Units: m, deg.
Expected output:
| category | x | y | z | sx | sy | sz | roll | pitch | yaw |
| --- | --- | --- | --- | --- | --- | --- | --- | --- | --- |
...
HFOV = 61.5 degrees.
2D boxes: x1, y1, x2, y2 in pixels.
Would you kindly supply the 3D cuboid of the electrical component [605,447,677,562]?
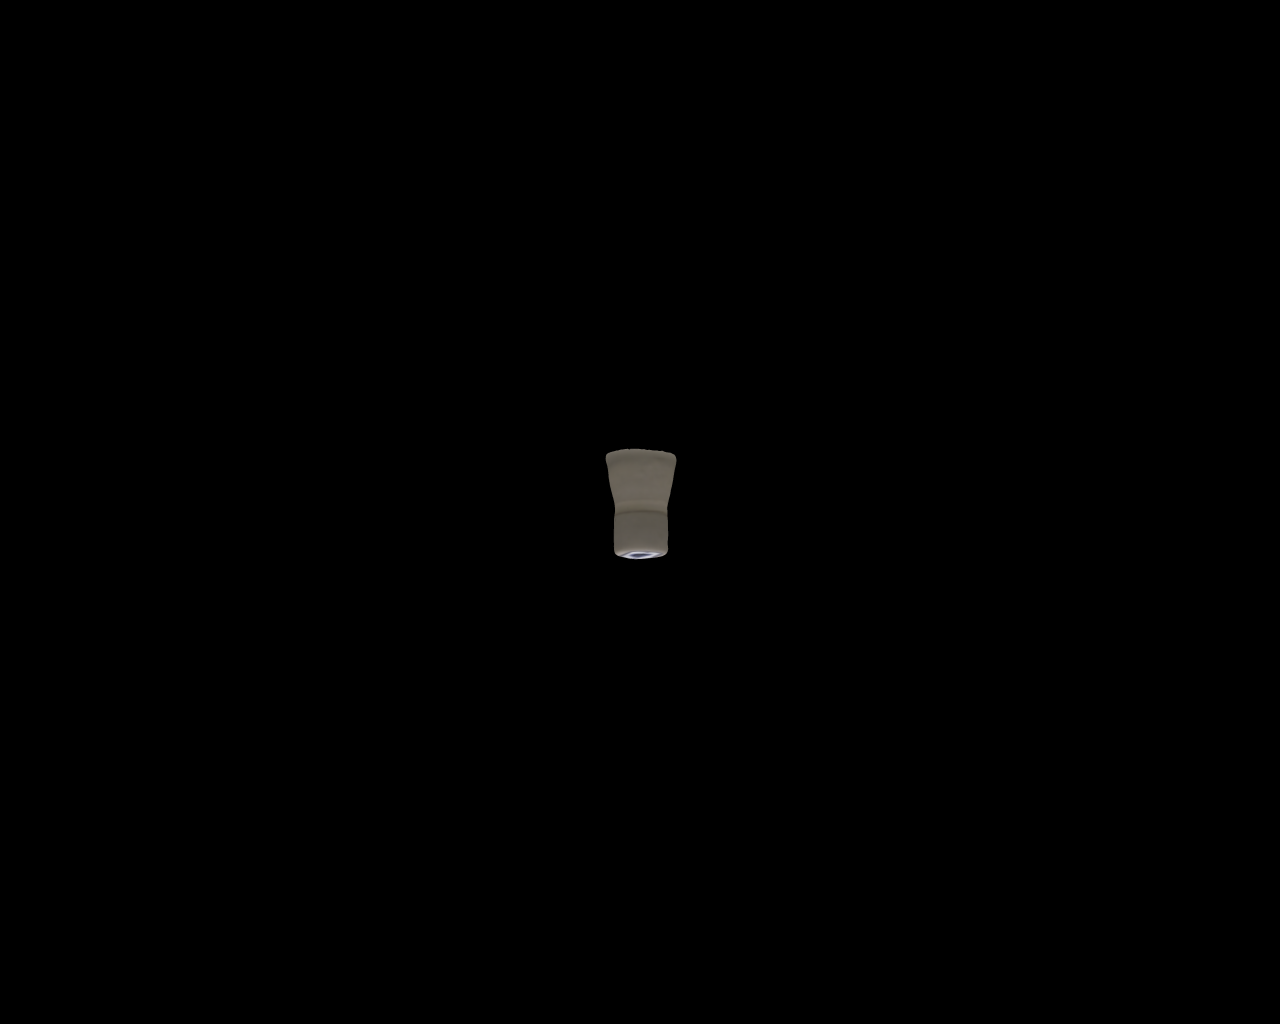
| category | x | y | z | sx | sy | sz | roll | pitch | yaw |
| --- | --- | --- | --- | --- | --- | --- | --- | --- | --- |
| electrical component | 0.001 | -0.003 | 0.650 | 0.044 | 0.065 | 0.044 | 0 | -12 | 0 |
